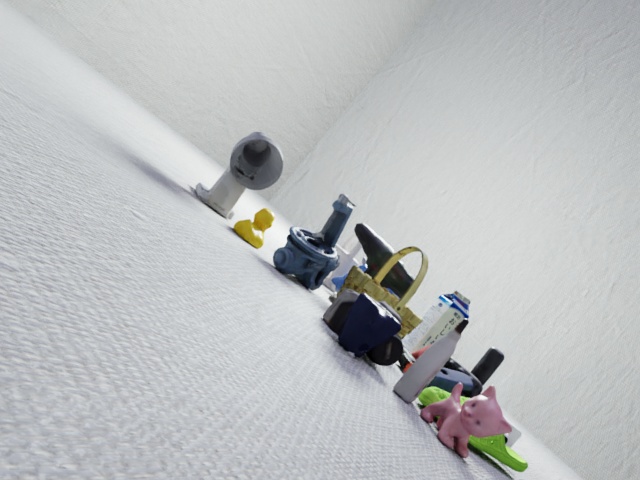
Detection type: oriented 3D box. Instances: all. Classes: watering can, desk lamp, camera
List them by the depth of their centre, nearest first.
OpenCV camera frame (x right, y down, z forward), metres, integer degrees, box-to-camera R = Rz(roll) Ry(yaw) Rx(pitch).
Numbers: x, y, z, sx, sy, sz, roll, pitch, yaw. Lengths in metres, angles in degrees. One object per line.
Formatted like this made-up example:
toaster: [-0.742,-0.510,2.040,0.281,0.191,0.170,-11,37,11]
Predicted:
camera: [0.098,0.163,1.064,0.143,0.101,0.136,40,2,-20]
desk lamp: [-0.186,-0.159,1.335,0.118,0.213,0.202,39,2,-23]
watering can: [0.074,0.058,1.740,0.174,0.194,0.100,39,2,-39]

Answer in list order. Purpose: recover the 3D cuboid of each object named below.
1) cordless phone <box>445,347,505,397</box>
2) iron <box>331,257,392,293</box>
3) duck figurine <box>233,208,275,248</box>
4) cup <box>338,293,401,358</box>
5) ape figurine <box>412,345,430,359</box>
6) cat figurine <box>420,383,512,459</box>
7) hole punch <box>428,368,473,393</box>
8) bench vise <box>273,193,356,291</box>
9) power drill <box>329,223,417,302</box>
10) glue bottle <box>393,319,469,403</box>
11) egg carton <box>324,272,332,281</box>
cordless phone: [0.417,0.358,1.615,0.147,0.185,0.094,41,2,23]
iron: [0.159,0.169,1.602,0.257,0.141,0.119,41,2,26]
duck figurine: [-0.139,-0.035,1.284,0.077,0.086,0.105,41,2,19]
cup: [0.077,0.153,0.966,0.091,0.095,0.118,40,1,1]
ape figurine: [0.272,0.302,1.454,0.076,0.092,0.078,41,2,43]
cat figurine: [0.236,0.274,0.902,0.067,0.117,0.127,39,2,-23]
hole punch: [0.249,0.293,1.178,0.101,0.091,0.108,40,1,-2]
bench vise: [0.003,-0.003,1.298,0.121,0.219,0.208,40,1,13]
power drill: [0.123,0.100,1.466,0.229,0.208,0.076,40,1,6]
glue bottle: [0.197,0.203,0.981,0.037,0.173,0.078,41,2,24]
egg carton: [-0.032,0.056,1.565,0.150,0.069,0.107,40,2,3]
